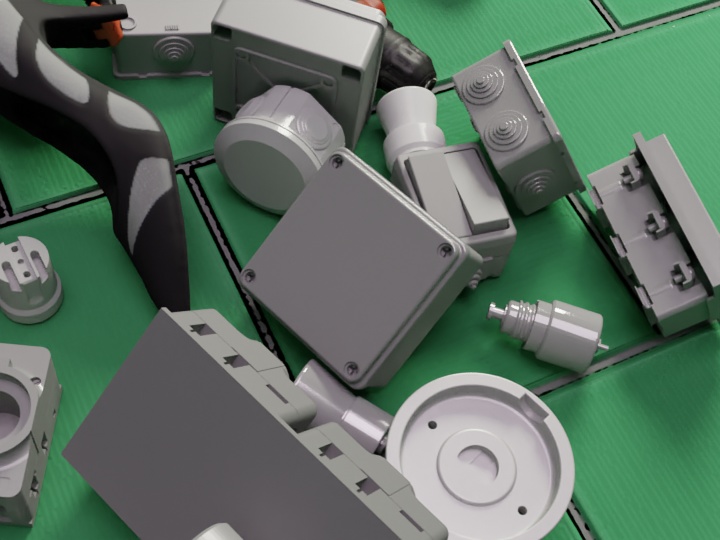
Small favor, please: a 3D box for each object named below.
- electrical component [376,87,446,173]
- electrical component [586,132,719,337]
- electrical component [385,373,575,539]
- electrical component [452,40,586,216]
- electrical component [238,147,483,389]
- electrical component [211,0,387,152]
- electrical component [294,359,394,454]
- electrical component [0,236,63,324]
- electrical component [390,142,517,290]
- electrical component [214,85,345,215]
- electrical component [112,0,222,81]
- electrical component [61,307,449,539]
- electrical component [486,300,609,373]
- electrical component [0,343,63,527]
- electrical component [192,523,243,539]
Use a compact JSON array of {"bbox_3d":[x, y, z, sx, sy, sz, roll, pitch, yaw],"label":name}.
[{"bbox_3d":[0.037,-0.096,0.766,0.045,0.045,0.055,-4,60,-10],"label":"electrical component"},{"bbox_3d":[0.205,-0.021,0.728,0.063,0.078,0.121,-25,61,11],"label":"electrical component"},{"bbox_3d":[0.064,0.121,0.628,0.108,0.060,0.108,3,58,-6],"label":"electrical component"},{"bbox_3d":[0.110,-0.095,0.746,0.048,0.100,0.099,-27,62,11],"label":"electrical component"},{"bbox_3d":[0.000,0.000,0.666,0.109,0.056,0.108,41,98,20],"label":"electrical component"},{"bbox_3d":[-0.044,-0.140,0.745,0.109,0.108,0.056,18,61,4],"label":"electrical component"},{"bbox_3d":[-0.013,0.089,0.650,0.065,0.044,0.044,31,60,6],"label":"electrical component"},{"bbox_3d":[-0.208,0.006,0.670,0.040,0.046,0.040,3,58,-5],"label":"electrical component"},{"bbox_3d":[0.063,-0.033,0.721,0.062,0.061,0.096,-11,61,-14],"label":"electrical component"},{"bbox_3d":[-0.053,-0.080,0.725,0.080,0.080,0.051,24,53,7],"label":"electrical component"},{"bbox_3d":[-0.142,-0.191,0.801,0.100,0.048,0.099,-4,60,-11],"label":"electrical component"},{"bbox_3d":[-0.057,0.119,0.580,0.186,0.060,0.105,41,106,17],"label":"electrical component"},{"bbox_3d":[0.121,0.038,0.698,0.078,0.040,0.040,18,58,4],"label":"electrical component"},{"bbox_3d":[-0.255,0.086,0.605,0.150,0.061,0.089,6,58,-4],"label":"electrical component"},{"bbox_3d":[-0.084,0.199,0.530,0.074,0.052,0.138,42,105,17],"label":"electrical component"}]
